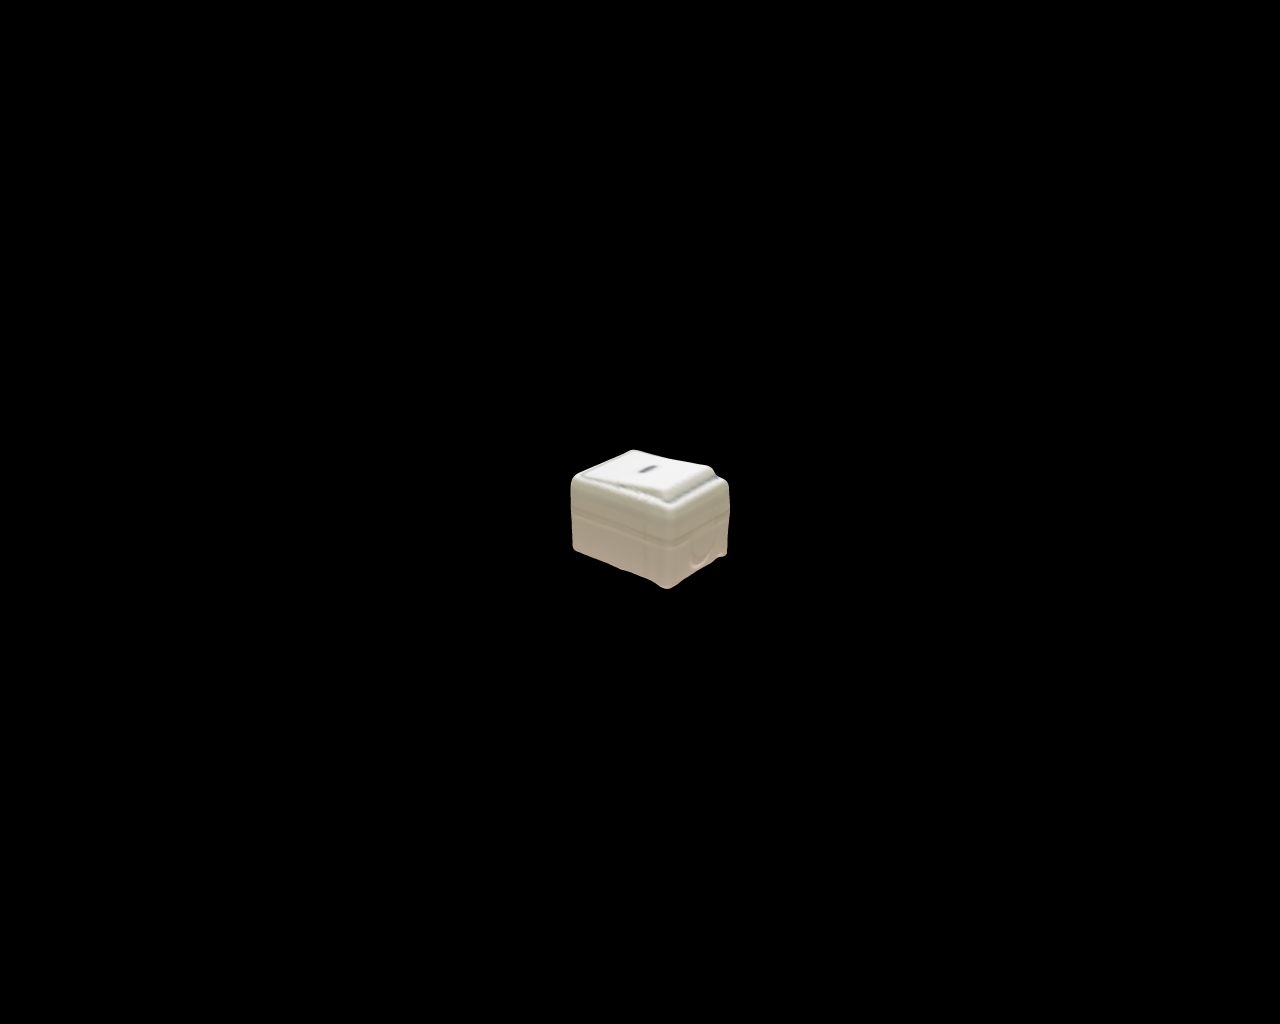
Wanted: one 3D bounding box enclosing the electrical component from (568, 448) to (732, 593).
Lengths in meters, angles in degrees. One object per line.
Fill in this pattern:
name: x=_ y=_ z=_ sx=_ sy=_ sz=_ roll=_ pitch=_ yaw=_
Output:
electrical component: x=0.001 y=-0.003 z=0.650 sx=0.096 sy=0.061 sz=0.062 roll=20 pitch=32 yaw=36
